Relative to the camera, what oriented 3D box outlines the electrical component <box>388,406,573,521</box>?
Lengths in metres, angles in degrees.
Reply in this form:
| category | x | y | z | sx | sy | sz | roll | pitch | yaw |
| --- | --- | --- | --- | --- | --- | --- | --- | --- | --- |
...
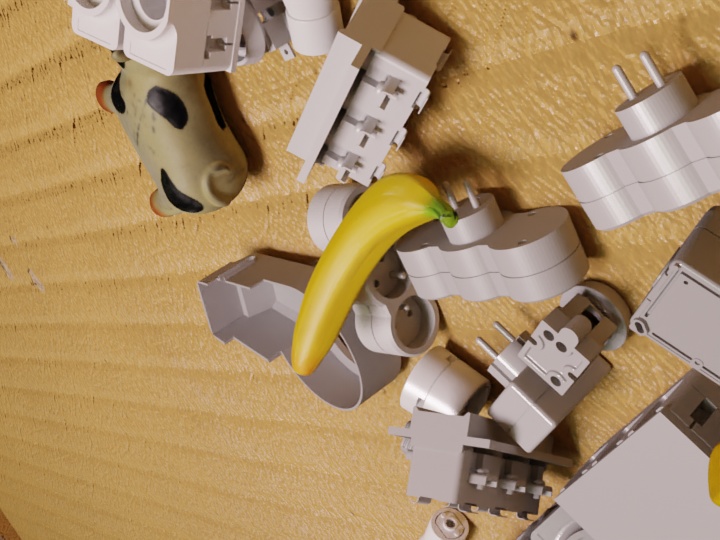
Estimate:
| category | x | y | z | sx | sy | sz | roll | pitch | yaw |
| --- | --- | --- | --- | --- | --- | --- | --- | --- | --- |
| electrical component | 0.084 | 0.136 | 0.746 | 0.079 | 0.063 | 0.121 | 2 | 167 | 37 |

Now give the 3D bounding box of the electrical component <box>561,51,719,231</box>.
| category | x | y | z | sx | sy | sz | roll | pitch | yaw |
| --- | --- | --- | --- | --- | --- | --- | --- | --- | --- |
| electrical component | 0.150 | -0.072 | 0.528 | 0.073 | 0.052 | 0.138 | 57 | 148 | -8 |

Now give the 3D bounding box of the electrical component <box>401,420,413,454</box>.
| category | x | y | z | sx | sy | sz | roll | pitch | yaw |
| --- | --- | --- | --- | --- | --- | --- | --- | --- | --- |
| electrical component | 0.069 | 0.142 | 0.860 | 0.081 | 0.043 | 0.043 | 26 | 140 | 35 |

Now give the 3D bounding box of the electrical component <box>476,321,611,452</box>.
| category | x | y | z | sx | sy | sz | roll | pitch | yaw |
| --- | --- | --- | --- | --- | --- | --- | --- | --- | --- |
| electrical component | 0.110 | 0.066 | 0.707 | 0.077 | 0.066 | 0.047 | 44 | 148 | 13 |

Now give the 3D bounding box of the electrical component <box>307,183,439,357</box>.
| category | x | y | z | sx | sy | sz | roll | pitch | yaw |
| --- | --- | --- | --- | --- | --- | --- | --- | --- | --- |
| electrical component | 0.000 | 0.000 | 0.796 | 0.074 | 0.052 | 0.138 | 3 | 124 | 51 |

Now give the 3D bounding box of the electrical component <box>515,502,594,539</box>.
| category | x | y | z | sx | sy | sz | roll | pitch | yaw |
| --- | --- | --- | --- | --- | --- | --- | --- | --- | --- |
| electrical component | 0.137 | 0.232 | 0.765 | 0.089 | 0.062 | 0.150 | 46 | 107 | 10 |

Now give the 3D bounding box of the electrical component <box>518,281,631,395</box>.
| category | x | y | z | sx | sy | sz | roll | pitch | yaw |
| --- | --- | --- | --- | --- | --- | --- | --- | --- | --- |
| electrical component | 0.134 | 0.039 | 0.659 | 0.048 | 0.055 | 0.066 | 43 | 147 | 14 |

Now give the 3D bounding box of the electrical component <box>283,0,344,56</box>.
| category | x | y | z | sx | sy | sz | roll | pitch | yaw |
| --- | --- | --- | --- | --- | --- | --- | --- | --- | --- |
| electrical component | -0.031 | -0.169 | 0.677 | 0.044 | 0.044 | 0.065 | 28 | 146 | 33 |

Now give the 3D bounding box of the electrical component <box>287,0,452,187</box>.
| category | x | y | z | sx | sy | sz | roll | pitch | yaw |
| --- | --- | --- | --- | --- | --- | --- | --- | --- | --- |
| electrical component | 0.005 | -0.108 | 0.667 | 0.063 | 0.078 | 0.121 | 28 | 147 | -3 |

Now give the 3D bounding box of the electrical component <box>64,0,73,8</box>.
| category | x | y | z | sx | sy | sz | roll | pitch | yaw |
| --- | --- | --- | --- | --- | --- | --- | --- | --- | --- |
| electrical component | -0.217 | -0.231 | 0.846 | 0.066 | 0.047 | 0.076 | 43 | 148 | 14 |

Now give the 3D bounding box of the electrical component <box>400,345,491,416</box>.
| category | x | y | z | sx | sy | sz | roll | pitch | yaw |
| --- | --- | --- | --- | --- | --- | --- | --- | --- | --- |
| electrical component | 0.065 | 0.092 | 0.804 | 0.047 | 0.055 | 0.055 | 32 | 143 | 24 |

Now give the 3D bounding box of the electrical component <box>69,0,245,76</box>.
| category | x | y | z | sx | sy | sz | roll | pitch | yaw |
| --- | --- | --- | --- | --- | --- | --- | --- | --- | --- |
| electrical component | -0.121 | -0.223 | 0.654 | 0.105 | 0.060 | 0.186 | 28 | 119 | 33 |

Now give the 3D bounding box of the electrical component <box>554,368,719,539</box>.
| category | x | y | z | sx | sy | sz | roll | pitch | yaw |
| --- | --- | --- | --- | --- | --- | --- | --- | --- | --- |
| electrical component | 0.198 | 0.129 | 0.661 | 0.089 | 0.062 | 0.150 | 44 | 148 | 12 |

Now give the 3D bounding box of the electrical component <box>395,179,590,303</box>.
| category | x | y | z | sx | sy | sz | roll | pitch | yaw |
| --- | --- | --- | --- | --- | --- | --- | --- | --- | --- |
| electrical component | 0.074 | -0.024 | 0.676 | 0.138 | 0.052 | 0.073 | 0 | 122 | 52 |

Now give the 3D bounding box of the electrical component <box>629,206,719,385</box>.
| category | x | y | z | sx | sy | sz | roll | pitch | yaw |
| --- | --- | --- | --- | --- | --- | --- | --- | --- | --- |
| electrical component | 0.202 | 0.021 | 0.555 | 0.096 | 0.061 | 0.061 | 35 | 145 | 12 |

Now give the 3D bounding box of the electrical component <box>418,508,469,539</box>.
| category | x | y | z | sx | sy | sz | roll | pitch | yaw |
| --- | --- | --- | --- | --- | --- | --- | --- | --- | --- |
| electrical component | 0.074 | 0.241 | 0.958 | 0.044 | 0.044 | 0.065 | 38 | 141 | 21 |

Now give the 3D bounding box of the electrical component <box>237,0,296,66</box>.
| category | x | y | z | sx | sy | sz | roll | pitch | yaw |
| --- | --- | --- | --- | --- | --- | --- | --- | --- | --- |
| electrical component | -0.068 | -0.166 | 0.713 | 0.048 | 0.055 | 0.066 | -5 | 118 | 54 |
